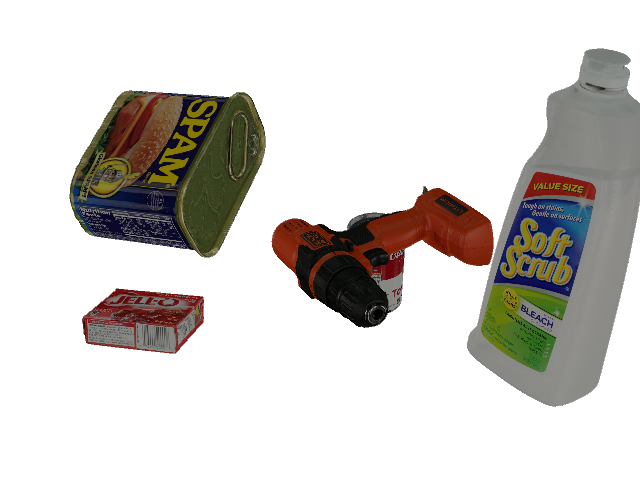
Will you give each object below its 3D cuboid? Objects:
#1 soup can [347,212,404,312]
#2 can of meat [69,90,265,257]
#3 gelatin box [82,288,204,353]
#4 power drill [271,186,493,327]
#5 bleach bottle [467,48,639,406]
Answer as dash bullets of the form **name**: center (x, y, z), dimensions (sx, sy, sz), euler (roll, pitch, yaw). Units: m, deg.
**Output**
- **soup can**: center (0.064, 0.028, 1.253), dimensions (0.068, 0.102, 0.068), euler (0, 32, 0)
- **can of meat**: center (-0.093, -0.044, 0.647), dimensions (0.084, 0.102, 0.057), euler (7, -35, 24)
- **gelatin box**: center (-0.159, 0.071, 0.963), dimensions (0.089, 0.030, 0.073), euler (5, 19, 13)
- **power drill**: center (0.068, 0.012, 1.015), dimensions (0.187, 0.057, 0.185), euler (-14, 30, -23)
- **bleach bottle**: center (0.168, -0.012, 0.740), dimensions (0.067, 0.251, 0.103), euler (-18, 37, -33)
